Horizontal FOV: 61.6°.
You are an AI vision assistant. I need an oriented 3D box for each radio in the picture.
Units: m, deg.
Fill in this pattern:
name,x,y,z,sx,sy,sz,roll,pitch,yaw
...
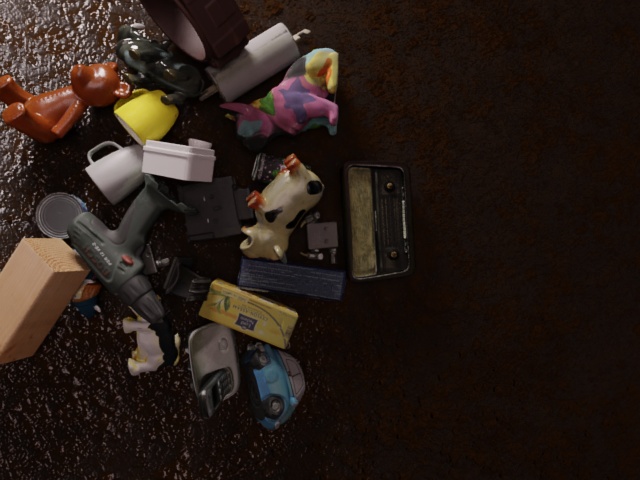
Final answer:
name,x,y,z,sx,sy,sz,roll,pitch,yaw
radio,0.110,-0.036,1.033,0.131,0.073,0.229,-3,91,-5

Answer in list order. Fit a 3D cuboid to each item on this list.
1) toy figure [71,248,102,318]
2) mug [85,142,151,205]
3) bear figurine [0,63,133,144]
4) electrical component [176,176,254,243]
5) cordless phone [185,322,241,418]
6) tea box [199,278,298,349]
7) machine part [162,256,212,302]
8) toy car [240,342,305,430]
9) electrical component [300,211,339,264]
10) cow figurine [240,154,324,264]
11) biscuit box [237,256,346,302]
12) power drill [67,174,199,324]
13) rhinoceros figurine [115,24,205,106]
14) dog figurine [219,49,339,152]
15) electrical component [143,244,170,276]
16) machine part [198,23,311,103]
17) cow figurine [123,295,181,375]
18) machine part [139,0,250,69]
name,x,y,z,sx,sy,sz,roll,pitch,yaw
toy figure,-0.432,0.067,0.991,0.058,0.064,0.154,7,86,-29
mug,-0.367,-0.135,0.991,0.107,0.080,0.109,-35,79,-13
bear figurine,-0.448,-0.260,0.952,0.196,0.131,0.120,-34,64,2
electrical component,-0.193,-0.059,1.013,0.134,0.058,0.114,-11,94,-5
cordless phone,-0.200,0.227,0.952,0.089,0.184,0.146,-8,92,-1
tea box,-0.131,0.134,1.001,0.170,0.098,0.068,22,88,-4
machine part,-0.245,0.074,0.977,0.039,0.139,0.084,32,83,-39
toy car,-0.083,0.266,1.013,0.103,0.109,0.161,-9,80,-28
electrical component,-0.001,-0.005,1.038,0.078,0.045,0.102,2,90,-4
cow figurine,-0.071,-0.045,0.975,0.127,0.085,0.195,43,93,-16
biscuit box,-0.052,0.074,1.026,0.203,0.059,0.062,9,88,-5
power drill,-0.308,0.005,0.945,0.232,0.086,0.207,41,96,-1
rhinoceros figurine,-0.294,-0.321,0.964,0.190,0.073,0.112,36,48,11
dog figurine,-0.073,-0.261,1.000,0.219,0.108,0.191,0,91,-3
electrical component,-0.334,0.037,1.018,0.094,0.021,0.063,-15,91,-5
machine part,-0.125,-0.330,1.007,0.243,0.079,0.079,-34,94,-4
cow figurine,-0.314,0.158,0.998,0.098,0.068,0.167,-7,94,-11
machine part,-0.228,-0.402,0.916,0.087,0.200,0.202,-46,50,-10
